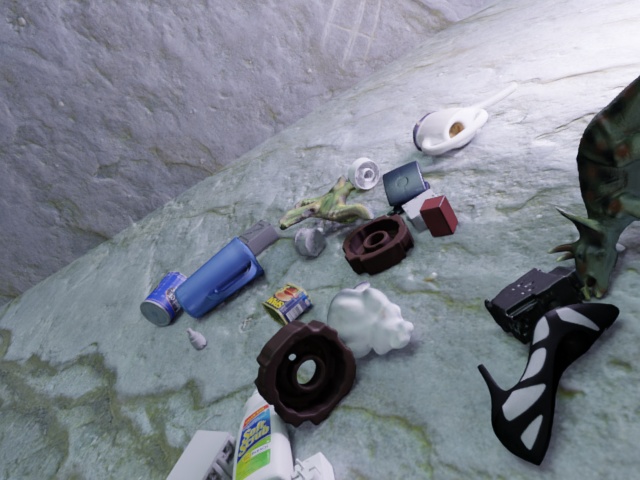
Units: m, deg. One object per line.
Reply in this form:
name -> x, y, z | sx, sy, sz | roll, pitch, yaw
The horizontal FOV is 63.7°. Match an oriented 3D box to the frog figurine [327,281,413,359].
frog figurine -> 0.087, 0.159, 0.942 | 0.136, 0.122, 0.161 | -64, 32, 9

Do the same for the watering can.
watering can -> 0.417, -0.356, 1.540 | 0.351, 0.102, 0.225 | -41, 24, -18

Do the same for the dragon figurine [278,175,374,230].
dragon figurine -> 0.004, -0.071, 1.415 | 0.243, 0.121, 0.414 | -23, 14, 1
